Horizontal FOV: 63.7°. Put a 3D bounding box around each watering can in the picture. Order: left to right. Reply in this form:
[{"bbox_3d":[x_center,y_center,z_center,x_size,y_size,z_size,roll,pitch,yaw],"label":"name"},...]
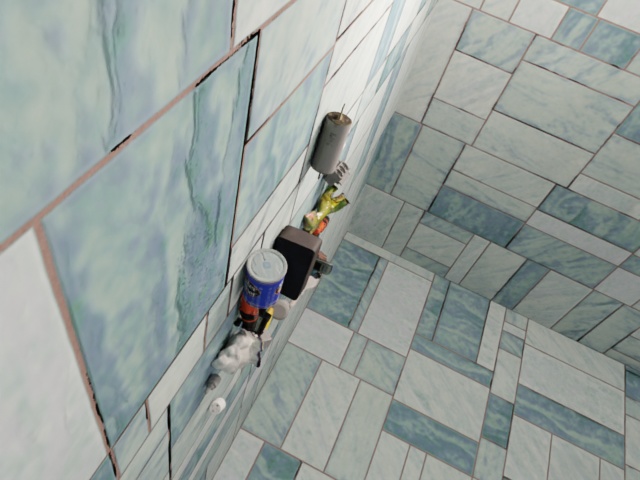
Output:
[{"bbox_3d":[-0.059,0.175,2.466,0.353,0.104,0.221,-53,166,-66],"label":"watering can"}]

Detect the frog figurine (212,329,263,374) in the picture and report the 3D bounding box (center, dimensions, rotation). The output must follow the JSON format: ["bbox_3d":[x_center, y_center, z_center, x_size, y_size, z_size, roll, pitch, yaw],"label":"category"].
[{"bbox_3d":[-0.259,0.339,1.536,0.160,0.125,0.134,-10,145,-37],"label":"frog figurine"}]

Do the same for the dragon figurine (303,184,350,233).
[{"bbox_3d":[0.006,-0.103,2.051,0.242,0.122,0.410,-48,174,7],"label":"dragon figurine"}]
